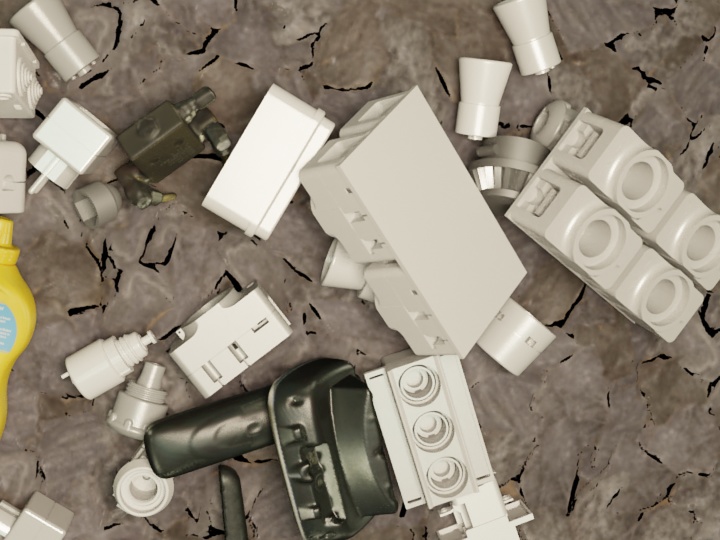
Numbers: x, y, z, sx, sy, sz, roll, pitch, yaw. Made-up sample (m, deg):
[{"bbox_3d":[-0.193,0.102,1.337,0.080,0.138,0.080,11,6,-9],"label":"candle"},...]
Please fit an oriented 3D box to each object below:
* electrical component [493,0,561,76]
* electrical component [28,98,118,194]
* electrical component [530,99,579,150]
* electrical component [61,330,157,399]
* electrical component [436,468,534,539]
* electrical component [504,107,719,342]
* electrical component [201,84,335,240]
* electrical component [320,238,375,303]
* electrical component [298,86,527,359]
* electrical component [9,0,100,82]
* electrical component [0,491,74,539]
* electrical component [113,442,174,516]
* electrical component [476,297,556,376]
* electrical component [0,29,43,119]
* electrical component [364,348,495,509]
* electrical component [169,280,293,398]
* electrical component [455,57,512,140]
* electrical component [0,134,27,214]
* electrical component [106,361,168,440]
[{"bbox_3d":[0.141,-0.194,0.888,0.044,0.044,0.065,-22,104,-4],"label":"electrical component"},{"bbox_3d":[-0.233,-0.090,0.843,0.047,0.066,0.076,40,90,-9],"label":"electrical component"},{"bbox_3d":[0.177,-0.111,0.901,0.062,0.048,0.048,24,94,-17],"label":"electrical component"},{"bbox_3d":[-0.203,0.074,0.880,0.078,0.040,0.040,-30,100,-2],"label":"electrical component"},{"bbox_3d":[0.104,0.210,0.933,0.081,0.042,0.063,-20,97,-5],"label":"electrical component"},{"bbox_3d":[0.221,-0.031,0.871,0.186,0.060,0.105,35,92,-34],"label":"electrical component"},{"bbox_3d":[-0.072,-0.085,0.857,0.057,0.078,0.113,31,93,-7],"label":"electrical component"},{"bbox_3d":[0.000,0.000,0.893,0.055,0.045,0.045,19,95,-9],"label":"electrical component"},{"bbox_3d":[0.042,-0.034,0.849,0.105,0.060,0.186,-49,117,-33],"label":"electrical component"},{"bbox_3d":[-0.237,-0.181,0.845,0.044,0.044,0.065,-38,104,-1],"label":"electrical component"},{"bbox_3d":[-0.289,0.215,0.884,0.077,0.047,0.065,34,92,-9],"label":"electrical component"},{"bbox_3d":[-0.178,0.174,0.888,0.048,0.055,0.066,37,92,-10],"label":"electrical component"},{"bbox_3d":[0.130,0.056,0.911,0.055,0.055,0.047,39,95,-10],"label":"electrical component"},{"bbox_3d":[-0.295,-0.146,0.813,0.100,0.100,0.048,0,85,-7],"label":"electrical component"},{"bbox_3d":[0.057,0.129,0.906,0.079,0.063,0.121,-18,99,-4],"label":"electrical component"},{"bbox_3d":[-0.109,0.052,0.884,0.089,0.050,0.055,-37,100,-1],"label":"electrical component"},{"bbox_3d":[0.100,-0.141,0.890,0.044,0.044,0.065,5,101,-7],"label":"electrical component"},{"bbox_3d":[-0.306,-0.077,0.826,0.095,0.054,0.059,7,97,26],"label":"electrical component"},{"bbox_3d":[-0.178,0.107,0.886,0.048,0.048,0.062,19,87,-9],"label":"electrical component"}]
